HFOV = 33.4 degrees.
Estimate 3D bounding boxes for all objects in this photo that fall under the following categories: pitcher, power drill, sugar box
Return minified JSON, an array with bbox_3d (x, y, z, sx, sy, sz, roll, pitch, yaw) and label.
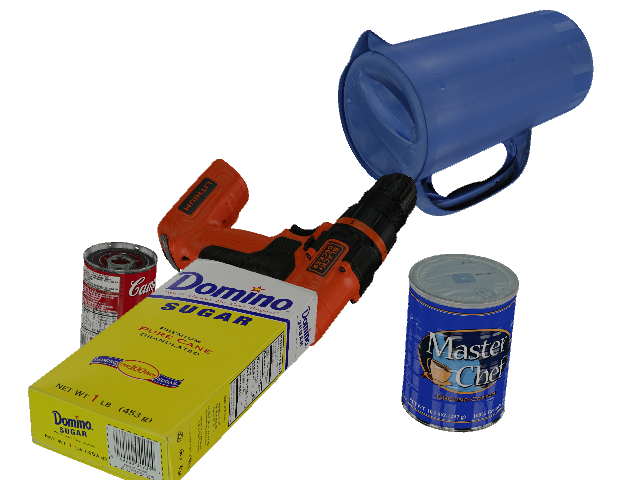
[{"bbox_3d":[0.151,-0.137,1.042,0.242,0.149,0.145,-21,45,-29],"label":"pitcher"},{"bbox_3d":[-0.031,-0.010,0.914,0.188,0.184,0.057,20,-34,32],"label":"power drill"},{"bbox_3d":[-0.080,0.072,0.636,0.093,0.048,0.176,16,32,21],"label":"sugar box"}]

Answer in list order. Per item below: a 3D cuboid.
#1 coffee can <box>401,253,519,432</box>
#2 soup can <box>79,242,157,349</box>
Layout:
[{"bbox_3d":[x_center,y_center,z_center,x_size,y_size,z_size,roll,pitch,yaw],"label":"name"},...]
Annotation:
[{"bbox_3d":[0.132,0.097,1.026,0.103,0.140,0.103,1,25,-1],"label":"coffee can"},{"bbox_3d":[-0.190,0.061,1.001,0.068,0.102,0.068,7,21,-3],"label":"soup can"}]
